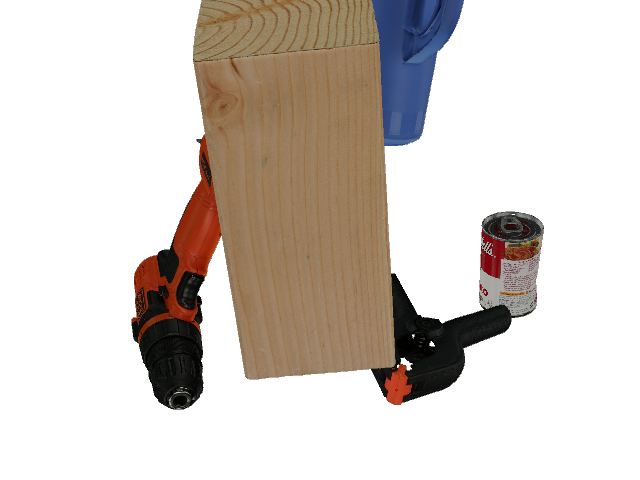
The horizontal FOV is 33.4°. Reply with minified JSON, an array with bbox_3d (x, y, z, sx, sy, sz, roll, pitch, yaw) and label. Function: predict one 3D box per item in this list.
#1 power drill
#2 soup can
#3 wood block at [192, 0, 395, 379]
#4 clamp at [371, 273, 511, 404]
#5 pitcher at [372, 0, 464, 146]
[{"bbox_3d":[-0.099,0.021,0.871,0.057,0.188,0.184,18,26,-26],"label":"power drill"},{"bbox_3d":[0.214,0.027,1.203,0.068,0.102,0.068,-2,29,1],"label":"soup can"},{"bbox_3d":[-0.010,-0.031,0.594,0.091,0.206,0.090,-5,35,1],"label":"wood block"},{"bbox_3d":[0.077,0.077,0.884,0.120,0.039,0.171,14,24,25],"label":"clamp"},{"bbox_3d":[0.058,-0.209,0.940,0.145,0.243,0.149,8,15,7],"label":"pitcher"}]
